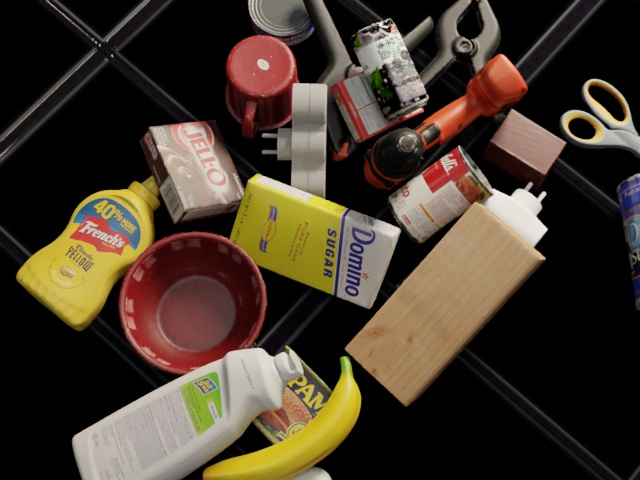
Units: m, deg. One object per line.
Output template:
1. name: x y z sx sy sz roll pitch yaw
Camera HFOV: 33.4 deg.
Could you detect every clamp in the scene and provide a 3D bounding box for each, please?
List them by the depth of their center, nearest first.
1. clamp: 0.034 -0.199 1.266 0.164 0.036 0.210 20 78 -9
2. clamp: 0.181 -0.218 1.283 0.120 0.039 0.171 22 81 0

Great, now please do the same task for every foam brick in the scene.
1. foam brick: 0.237 -0.105 1.239 0.078 0.053 0.051 34 75 9

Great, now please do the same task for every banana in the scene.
1. banana: -0.026 0.206 1.097 0.197 0.037 0.070 -38 54 -8

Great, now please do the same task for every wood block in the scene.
1. wood block: 0.134 0.067 1.129 0.090 0.090 0.206 43 99 12

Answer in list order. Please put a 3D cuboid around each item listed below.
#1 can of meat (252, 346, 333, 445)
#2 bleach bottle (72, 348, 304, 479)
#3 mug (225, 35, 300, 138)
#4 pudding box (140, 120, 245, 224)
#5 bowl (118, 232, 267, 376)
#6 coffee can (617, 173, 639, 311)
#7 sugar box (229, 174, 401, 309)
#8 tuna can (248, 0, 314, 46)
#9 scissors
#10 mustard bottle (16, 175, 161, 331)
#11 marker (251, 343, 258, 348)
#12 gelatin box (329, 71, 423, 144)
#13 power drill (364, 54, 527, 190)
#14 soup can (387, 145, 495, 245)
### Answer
1. can of meat: -0.030 0.180 1.149 0.084 0.057 0.102 -43 77 -9
2. bleach bottle: -0.129 0.191 1.105 0.251 0.068 0.102 -28 69 8
3. mug: -0.071 -0.176 1.246 0.093 0.081 0.117 16 73 5
4. pudding box: -0.144 -0.079 1.219 0.089 0.039 0.113 -12 72 -37
5. bowl: -0.139 0.075 1.181 0.162 0.055 0.162 0 73 0
6. coffee can: 0.391 0.001 1.181 0.103 0.103 0.140 -4 73 -1
7. sugar box: -0.008 0.001 1.191 0.176 0.048 0.093 21 109 9
8. tuna can: -0.044 -0.280 1.303 0.086 0.034 0.086 0 73 0
9. scissors: 0.361 -0.101 1.258 0.096 0.016 0.202 -30 75 -8
10. mustard bottle: -0.243 0.002 1.203 0.096 0.058 0.191 37 76 10
11. marker: -0.115 0.156 1.175 0.121 0.020 0.020 -43 78 -11
12. gelatin box: 0.066 -0.163 1.235 0.089 0.030 0.073 -27 94 -20
13. power drill: 0.134 -0.128 1.175 0.187 0.184 0.057 -34 90 -8
14. soup can: 0.135 -0.049 1.197 0.102 0.068 0.068 -36 75 14
